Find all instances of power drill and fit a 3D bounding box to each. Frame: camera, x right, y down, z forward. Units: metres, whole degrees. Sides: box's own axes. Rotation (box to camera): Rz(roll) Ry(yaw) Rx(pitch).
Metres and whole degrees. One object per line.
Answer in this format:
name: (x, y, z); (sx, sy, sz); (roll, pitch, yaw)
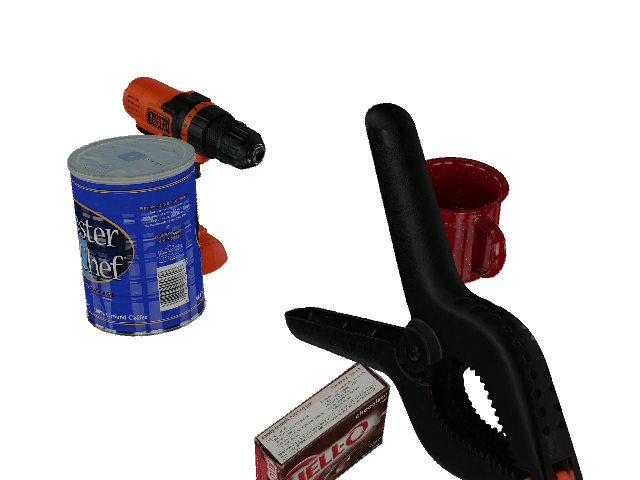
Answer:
power drill: (-0.131, -0.060, 1.097); (0.185, 0.188, 0.057); (30, 38, 34)

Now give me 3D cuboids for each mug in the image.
mug: (0.122, -0.010, 0.929); (0.093, 0.081, 0.117); (-20, 38, -26)

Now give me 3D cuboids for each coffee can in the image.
coffee can: (-0.151, -0.006, 0.889); (0.103, 0.140, 0.103); (-1, 24, 0)

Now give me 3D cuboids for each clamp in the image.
clamp: (0.059, 0.042, 0.536); (0.036, 0.165, 0.210); (-12, 42, -34)

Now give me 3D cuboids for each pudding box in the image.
pudding box: (0.001, 0.157, 0.839); (0.113, 0.090, 0.039); (-35, 60, -26)
